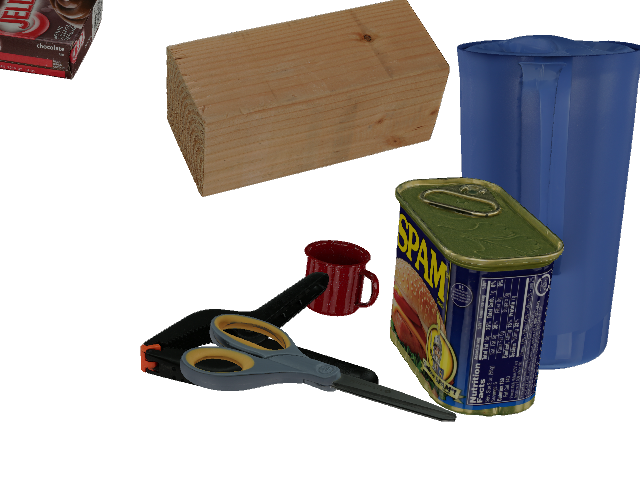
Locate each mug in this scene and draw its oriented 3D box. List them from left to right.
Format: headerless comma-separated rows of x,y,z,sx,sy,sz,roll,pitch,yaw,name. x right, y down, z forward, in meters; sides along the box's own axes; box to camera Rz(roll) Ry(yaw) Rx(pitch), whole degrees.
0.030,0.057,1.494,0.117,0.081,0.093,18,24,26,mug

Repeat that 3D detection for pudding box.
-0.234,-0.178,0.875,0.090,0.039,0.113,9,35,-2,pudding box

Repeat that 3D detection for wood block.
-0.013,-0.118,0.865,0.205,0.091,0.090,-15,-33,-18,wood block

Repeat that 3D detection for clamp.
-0.058,0.100,0.984,0.209,0.036,0.165,-11,38,-21,clamp

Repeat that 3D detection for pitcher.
0.165,-0.029,0.796,0.149,0.243,0.145,-10,18,-30,pitcher

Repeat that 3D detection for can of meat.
0.071,0.026,0.522,0.057,0.084,0.102,-4,24,-14,can of meat

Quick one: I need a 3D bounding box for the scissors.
-0.015,0.099,0.736,0.202,0.016,0.096,24,33,37,scissors
